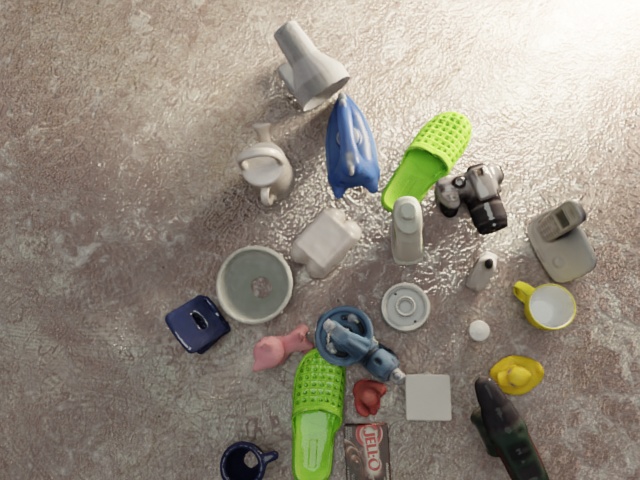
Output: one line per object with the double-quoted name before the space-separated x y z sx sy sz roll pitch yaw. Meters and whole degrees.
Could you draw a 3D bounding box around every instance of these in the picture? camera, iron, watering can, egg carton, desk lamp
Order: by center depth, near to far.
"camera" 0.326 -0.080 1.195 0.143 0.101 0.137 -18 77 4
"watering can" -0.121 -0.164 1.222 0.101 0.194 0.173 -26 76 2
"egg carton" 0.011 0.004 1.235 0.107 0.069 0.150 41 86 13
"iron" 0.059 -0.228 1.239 0.118 0.141 0.258 -9 78 6
"desk lamp" -0.026 -0.364 1.240 0.118 0.214 0.203 -34 76 0

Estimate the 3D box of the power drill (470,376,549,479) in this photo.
"power drill" 0.336 0.354 1.050 0.075 0.208 0.229 -27 76 2

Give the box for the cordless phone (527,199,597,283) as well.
"cordless phone" 0.485 -0.001 1.115 0.094 0.185 0.147 -27 76 2

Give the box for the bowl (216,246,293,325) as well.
"bowl" -0.134 0.100 1.232 0.167 0.075 0.167 -1 78 7

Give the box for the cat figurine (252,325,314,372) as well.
"cat figurine" -0.083 0.222 1.178 0.128 0.118 0.067 -26 76 2

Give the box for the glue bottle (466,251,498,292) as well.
"glue bottle" 0.325 0.055 1.130 0.037 0.173 0.078 23 82 12

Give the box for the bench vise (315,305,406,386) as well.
"bench vise" 0.079 0.197 1.110 0.207 0.220 0.121 18 82 11

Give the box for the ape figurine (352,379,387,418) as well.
"ape figurine" 0.099 0.315 1.149 0.078 0.092 0.076 -34 76 0

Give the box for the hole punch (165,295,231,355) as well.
"hole punch" -0.261 0.178 1.224 0.101 0.091 0.108 -40 76 -2

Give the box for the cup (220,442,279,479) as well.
"cup" -0.133 0.444 1.152 0.117 0.095 0.091 -20 77 3

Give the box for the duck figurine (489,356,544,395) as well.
"duck figurine" 0.390 0.266 1.124 0.104 0.086 0.077 -12 77 5
